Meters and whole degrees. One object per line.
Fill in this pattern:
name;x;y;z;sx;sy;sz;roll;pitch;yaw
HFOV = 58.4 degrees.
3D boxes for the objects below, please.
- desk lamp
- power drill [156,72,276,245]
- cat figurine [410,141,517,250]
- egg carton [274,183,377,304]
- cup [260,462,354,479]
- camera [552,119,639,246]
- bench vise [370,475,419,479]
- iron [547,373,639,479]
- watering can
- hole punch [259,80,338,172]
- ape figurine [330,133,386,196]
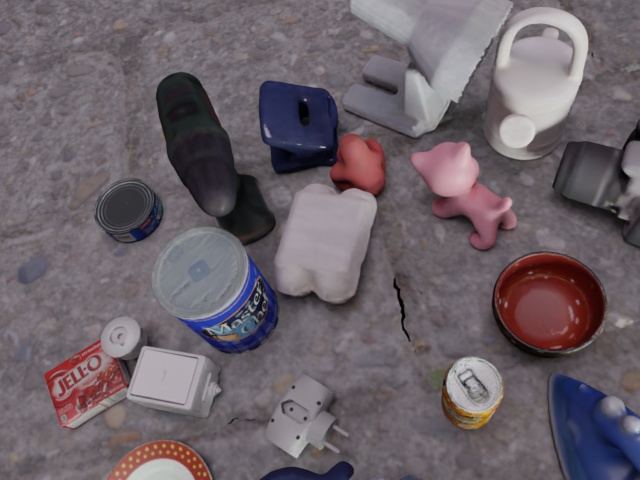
desk lamp;0.118;-0.223;0.697;0.202;0.214;0.118;25;71;21
power drill;-0.120;-0.079;0.675;0.075;0.209;0.229;-26;62;-2
cat figurine;0.168;-0.063;0.663;0.127;0.118;0.067;40;77;25
egg carton;0.006;0.002;0.689;0.107;0.069;0.150;9;66;15
cup;-0.010;0.261;0.551;0.118;0.095;0.091;-42;64;-10
camera;0.347;-0.085;0.649;0.136;0.101;0.143;20;70;19
bench vise;0.130;0.257;0.455;0.207;0.220;0.121;3;65;12
iron;0.287;0.215;0.490;0.118;0.142;0.258;-27;62;-3
watering can;0.249;-0.180;0.661;0.100;0.194;0.173;-4;64;9
hole punch;-0.026;-0.158;0.762;0.101;0.091;0.108;-9;63;7
ape figurine;0.047;-0.100;0.718;0.078;0.092;0.076;-23;62;-1
